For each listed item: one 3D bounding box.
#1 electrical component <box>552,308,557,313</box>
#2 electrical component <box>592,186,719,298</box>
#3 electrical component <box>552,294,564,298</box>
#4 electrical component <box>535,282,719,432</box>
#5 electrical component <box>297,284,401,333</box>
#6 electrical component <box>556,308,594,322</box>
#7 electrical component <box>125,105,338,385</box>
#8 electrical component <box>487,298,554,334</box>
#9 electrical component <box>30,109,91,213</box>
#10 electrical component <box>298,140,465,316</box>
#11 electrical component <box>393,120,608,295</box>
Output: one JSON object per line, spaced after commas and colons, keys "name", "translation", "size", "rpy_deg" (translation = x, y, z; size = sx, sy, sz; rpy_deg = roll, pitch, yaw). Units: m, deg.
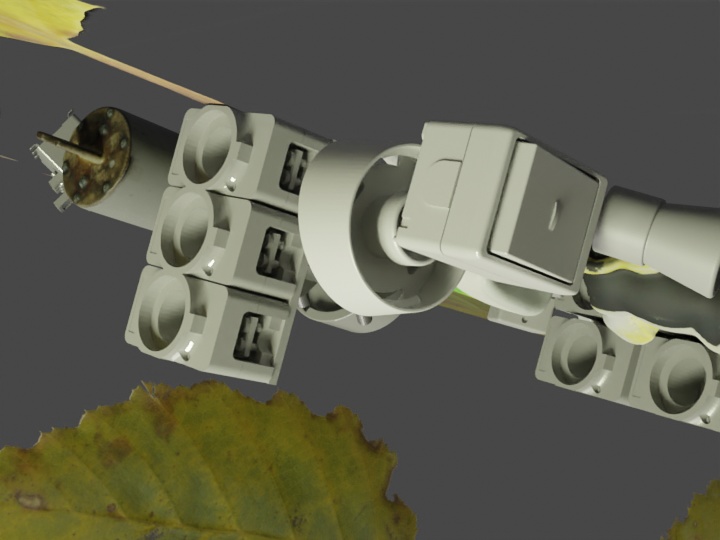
{"name": "electrical component", "translation": [0.142, 0.009, 1.023], "size": [0.077, 0.043, 0.079], "rpy_deg": [13, 175, 40]}
{"name": "electrical component", "translation": [0.147, -0.017, 0.526], "size": [0.065, 0.044, 0.044], "rpy_deg": [20, 179, 23]}
{"name": "electrical component", "translation": [0.122, -0.010, 0.746], "size": [0.055, 0.048, 0.066], "rpy_deg": [23, 180, 21]}
{"name": "electrical component", "translation": [0.208, 0.045, 0.738], "size": [0.060, 0.105, 0.186], "rpy_deg": [17, 177, -31]}
{"name": "electrical component", "translation": [0.000, 0.000, 0.888], "size": [0.108, 0.108, 0.060], "rpy_deg": [13, 169, 41]}
{"name": "electrical component", "translation": [0.206, 0.026, 0.979], "size": [0.066, 0.048, 0.055], "rpy_deg": [17, -176, -31]}
{"name": "electrical component", "translation": [-0.081, -0.017, 0.646], "size": [0.062, 0.150, 0.089], "rpy_deg": [17, 177, -44]}
{"name": "electrical component", "translation": [0.150, 0.019, 0.938], "size": [0.047, 0.065, 0.077], "rpy_deg": [16, 177, -7]}
{"name": "electrical component", "translation": [-0.227, -0.087, 0.876], "size": [0.063, 0.078, 0.121], "rpy_deg": [46, 171, -11]}
{"name": "electrical component", "translation": [0.013, -0.024, 0.587], "size": [0.099, 0.099, 0.064], "rpy_deg": [18, 170, -38]}
{"name": "electrical component", "translation": [0.075, -0.027, 0.508], "size": [0.096, 0.061, 0.061], "rpy_deg": [18, 176, -43]}
